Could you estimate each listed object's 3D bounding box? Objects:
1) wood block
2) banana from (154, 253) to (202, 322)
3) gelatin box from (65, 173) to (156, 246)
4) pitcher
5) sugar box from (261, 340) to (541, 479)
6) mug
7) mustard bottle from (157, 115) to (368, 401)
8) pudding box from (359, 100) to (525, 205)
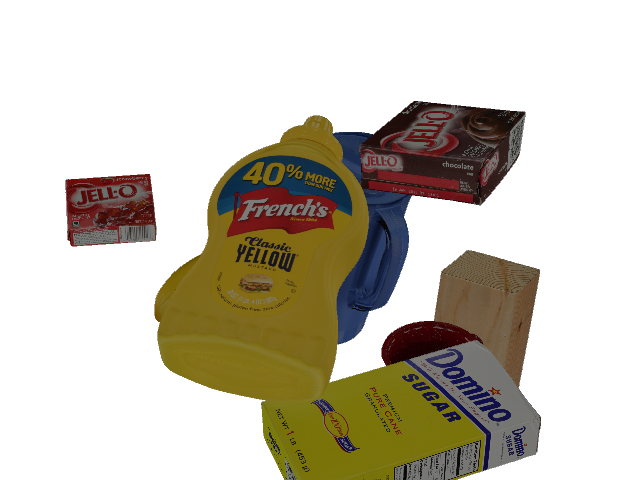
[{"bbox_3d":[0.178,0.129,1.210,0.090,0.206,0.090,16,23,24],"label":"wood block"},{"bbox_3d":[-0.076,0.031,0.910,0.198,0.037,0.069,-17,-47,25],"label":"banana"},{"bbox_3d":[-0.217,-0.032,1.101,0.089,0.073,0.030,-4,-41,-12],"label":"gelatin box"},{"bbox_3d":[0.026,0.011,1.224,0.145,0.243,0.149,17,40,6],"label":"pitcher"},{"bbox_3d":[0.056,0.132,0.755,0.176,0.048,0.093,-17,39,-15],"label":"sugar box"},{"bbox_3d":[0.112,0.130,1.008,0.117,0.081,0.093,-30,43,-35],"label":"mug"},{"bbox_3d":[-0.022,-0.002,0.630,0.096,0.191,0.058,9,-38,10],"label":"mustard bottle"},{"bbox_3d":[0.089,-0.065,0.768,0.090,0.039,0.113,10,25,23],"label":"pudding box"}]
